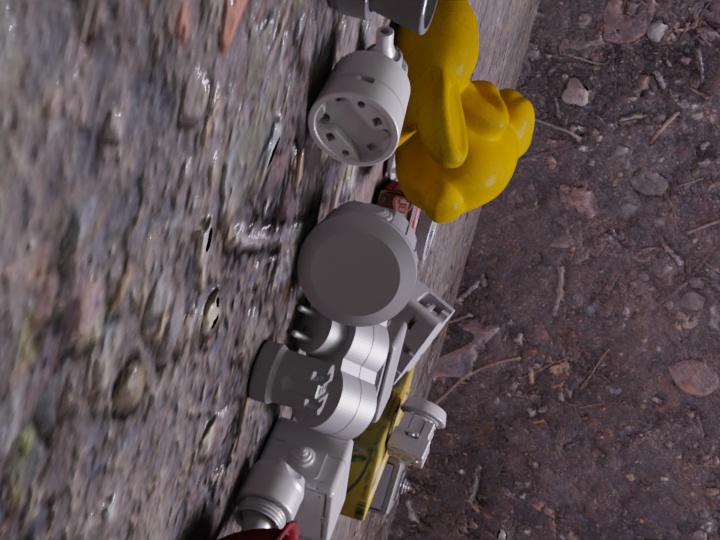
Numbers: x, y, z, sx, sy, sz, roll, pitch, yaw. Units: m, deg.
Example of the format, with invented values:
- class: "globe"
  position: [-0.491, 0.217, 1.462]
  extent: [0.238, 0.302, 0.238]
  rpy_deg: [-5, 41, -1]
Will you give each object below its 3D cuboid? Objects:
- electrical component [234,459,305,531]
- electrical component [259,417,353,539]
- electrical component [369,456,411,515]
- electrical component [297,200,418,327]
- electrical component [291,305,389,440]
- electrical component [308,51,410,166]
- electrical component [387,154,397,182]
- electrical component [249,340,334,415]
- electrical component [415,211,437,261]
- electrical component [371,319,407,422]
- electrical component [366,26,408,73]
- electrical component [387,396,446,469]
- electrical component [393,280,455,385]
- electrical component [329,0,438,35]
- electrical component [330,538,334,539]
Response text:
- class: "electrical component"
  position: [-0.066, 0.165, 0.743]
  extent: [0.043, 0.043, 0.062]
  rpy_deg: [98, 12, -45]
- class: "electrical component"
  position: [-0.042, 0.155, 0.816]
  extent: [0.096, 0.062, 0.061]
  rpy_deg: [97, 12, -47]
- class: "electrical component"
  position: [0.009, 0.224, 1.166]
  extent: [0.061, 0.096, 0.061]
  rpy_deg: [4, 102, -81]
- class: "electrical component"
  position: [0.001, -0.006, 0.733]
  extent: [0.051, 0.080, 0.080]
  rpy_deg: [-66, 170, -68]
- class: "electrical component"
  position: [-0.021, 0.048, 0.785]
  extent: [0.074, 0.052, 0.138]
  rpy_deg: [28, 67, -41]
- class: "electrical component"
  position: [0.001, -0.098, 0.647]
  extent: [0.055, 0.055, 0.047]
  rpy_deg: [97, 9, -48]
- class: "electrical component"
  position: [0.058, -0.099, 0.986]
  extent: [0.048, 0.062, 0.048]
  rpy_deg: [16, 90, -82]
- class: "electrical component"
  position: [-0.044, 0.071, 0.697]
  extent: [0.040, 0.046, 0.040]
  rpy_deg: [16, 90, -82]
- class: "electrical component"
  position: [0.051, -0.042, 1.102]
  extent: [0.055, 0.047, 0.055]
  rpy_deg: [16, 90, -82]
- class: "electrical component"
  position: [0.000, 0.078, 0.951]
  extent: [0.061, 0.062, 0.096]
  rpy_deg: [-55, 160, -65]
- class: "electrical component"
  position: [0.016, -0.137, 0.730]
  extent: [0.061, 0.035, 0.035]
  rpy_deg: [93, 16, -50]
- class: "electrical component"
  position: [0.055, 0.158, 1.056]
  extent: [0.066, 0.048, 0.055]
  rpy_deg: [85, 29, -67]
- class: "electrical component"
  position: [0.043, 0.060, 1.082]
  extent: [0.089, 0.056, 0.050]
  rpy_deg: [-56, 167, 30]
- class: "electrical component"
  position: [0.015, -0.161, 0.607]
  extent: [0.045, 0.055, 0.045]
  rpy_deg: [16, 90, -82]
- class: "electrical component"
  position: [-0.062, 0.231, 0.833]
  extent: [0.077, 0.066, 0.047]
  rpy_deg: [-6, 113, -63]
